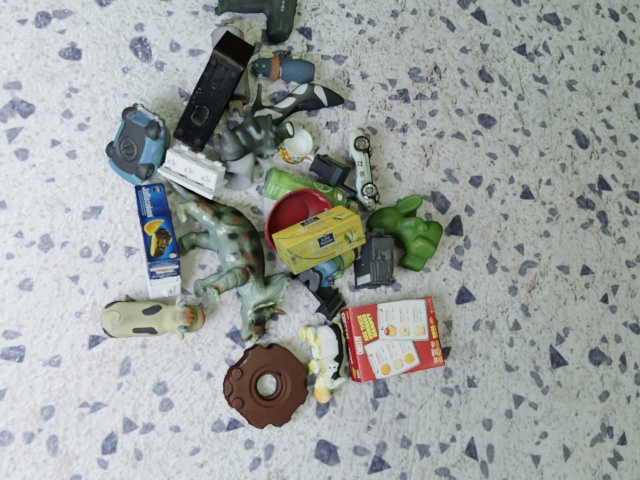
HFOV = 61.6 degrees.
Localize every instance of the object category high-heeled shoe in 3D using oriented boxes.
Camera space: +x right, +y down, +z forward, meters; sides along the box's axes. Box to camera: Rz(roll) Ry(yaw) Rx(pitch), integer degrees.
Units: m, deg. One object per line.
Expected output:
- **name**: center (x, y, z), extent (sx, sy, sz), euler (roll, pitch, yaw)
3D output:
- **high-heeled shoe**: center (-0.055, -0.289, 1.263), extent (0.249, 0.086, 0.145), euler (1, 86, -19)

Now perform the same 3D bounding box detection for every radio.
- **radio**: center (-0.221, -0.301, 1.109), extent (0.073, 0.229, 0.131), euler (27, 33, -13)

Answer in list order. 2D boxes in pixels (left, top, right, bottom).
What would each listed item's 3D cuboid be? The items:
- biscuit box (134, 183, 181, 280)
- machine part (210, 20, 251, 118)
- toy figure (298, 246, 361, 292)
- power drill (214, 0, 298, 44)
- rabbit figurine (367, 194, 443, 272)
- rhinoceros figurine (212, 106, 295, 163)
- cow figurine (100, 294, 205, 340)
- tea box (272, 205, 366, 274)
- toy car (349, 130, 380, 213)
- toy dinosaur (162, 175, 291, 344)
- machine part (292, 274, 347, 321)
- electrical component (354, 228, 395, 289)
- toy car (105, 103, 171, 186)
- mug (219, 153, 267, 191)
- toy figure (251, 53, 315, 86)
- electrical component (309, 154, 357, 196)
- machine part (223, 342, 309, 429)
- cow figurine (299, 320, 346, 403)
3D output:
- **biscuit box**: center (-0.325, -0.021, 1.070), extent (0.063, 0.059, 0.203), euler (-9, 55, -20)
- **machine part**: center (-0.205, -0.394, 1.229), extent (0.079, 0.079, 0.243), euler (-4, 80, -21)
- **toy figure**: center (0.028, 0.047, 1.182), extent (0.082, 0.089, 0.180), euler (57, 37, -1)
- **power drill**: center (-0.153, -0.597, 1.299), extent (0.207, 0.086, 0.232), euler (2, 80, -27)
- **rabbit figurine**: center (0.203, -0.034, 1.279), extent (0.170, 0.121, 0.159), euler (27, 66, 4)
- **rhinoceros figurine**: center (-0.137, -0.222, 1.149), extent (0.190, 0.073, 0.112), euler (-28, 75, -38)
- **cow figurine**: center (-0.321, 0.150, 1.039), extent (0.195, 0.127, 0.085), euler (2, 81, -17)
- **tea box**: center (-0.002, -0.003, 1.122), extent (0.170, 0.098, 0.068), euler (-26, 116, -16)
- **toy car**: center (0.105, -0.164, 1.288), extent (0.056, 0.073, 0.201), euler (-9, 80, 9)
- **toy dinosaur**: center (-0.186, 0.015, 1.129), extent (0.192, 0.131, 0.404), euler (-13, 78, -35)
- **machine part**: center (-0.003, 0.112, 1.202), extent (0.139, 0.039, 0.084), euler (50, 48, 1)
- **electrical component**: center (0.122, 0.043, 1.229), extent (0.058, 0.115, 0.134), euler (4, 79, -21)
- **toy car**: center (-0.363, -0.201, 1.112), extent (0.109, 0.103, 0.161), euler (32, 113, 10)
- **mug**: center (-0.171, -0.173, 1.191), extent (0.109, 0.080, 0.107), euler (11, 67, -9)
- **toy figure**: center (-0.090, -0.406, 1.285), extent (0.154, 0.058, 0.064), euler (2, 72, -14)
- **electrical component**: center (0.040, -0.151, 1.242), extent (0.119, 0.075, 0.047), euler (33, 108, 16)
- **machine part**: center (-0.109, 0.302, 1.120), extent (0.179, 0.056, 0.179), euler (5, 77, -20)
- **cow figurine**: center (0.017, 0.264, 1.170), extent (0.098, 0.068, 0.167), euler (-6, 81, -27)
